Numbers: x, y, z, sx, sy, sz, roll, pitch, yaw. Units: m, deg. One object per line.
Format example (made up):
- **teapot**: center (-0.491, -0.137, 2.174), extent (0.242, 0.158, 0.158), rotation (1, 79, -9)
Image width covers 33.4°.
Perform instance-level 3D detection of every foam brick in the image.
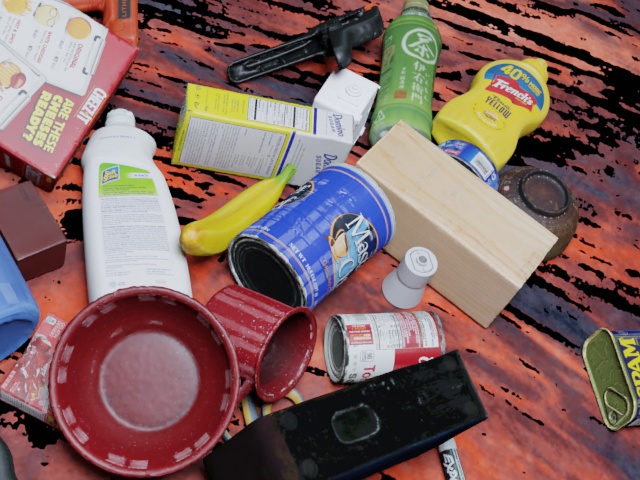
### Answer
- **foam brick**: center (-0.281, -0.007, 1.009), extent (0.052, 0.051, 0.078), rotation (-23, 68, -30)

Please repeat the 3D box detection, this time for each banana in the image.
- **banana**: center (-0.090, -0.022, 1.054), extent (0.037, 0.070, 0.197), rotation (32, 35, 11)

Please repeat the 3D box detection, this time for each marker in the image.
- **marker**: center (0.126, 0.218, 1.012), extent (0.020, 0.020, 0.121), rotation (-3, 59, -19)

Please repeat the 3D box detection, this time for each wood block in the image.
- **wood block**: center (0.130, -0.017, 1.120), extent (0.206, 0.091, 0.090), rotation (38, 55, 9)

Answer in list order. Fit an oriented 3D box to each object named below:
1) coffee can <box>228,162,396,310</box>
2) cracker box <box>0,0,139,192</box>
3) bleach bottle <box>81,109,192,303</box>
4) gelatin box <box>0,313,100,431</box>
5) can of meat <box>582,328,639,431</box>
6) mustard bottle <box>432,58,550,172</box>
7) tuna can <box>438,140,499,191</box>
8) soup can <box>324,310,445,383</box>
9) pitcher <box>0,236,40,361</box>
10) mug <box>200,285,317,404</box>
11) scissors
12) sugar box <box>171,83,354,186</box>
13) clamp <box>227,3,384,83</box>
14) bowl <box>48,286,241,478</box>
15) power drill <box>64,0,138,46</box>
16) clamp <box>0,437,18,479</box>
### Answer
- **coffee can**: center (-0.007, 0.001, 1.057), extent (0.103, 0.103, 0.140), rotation (43, 56, 12)
- **cracker box**: center (-0.314, -0.173, 1.052), extent (0.213, 0.072, 0.164), rotation (32, 71, -10)
- **bleach bottle**: center (-0.180, -0.023, 1.045), extent (0.102, 0.068, 0.251), rotation (1, 56, -17)
- **gelatin box**: center (-0.233, 0.119, 0.956), extent (0.073, 0.030, 0.089), rotation (27, 55, 0)
- **can of meat**: center (0.331, 0.142, 1.103), extent (0.083, 0.058, 0.102), rotation (0, 59, -21)
- **mustard bottle**: center (0.216, -0.160, 1.258), extent (0.096, 0.058, 0.191), rotation (39, 55, 8)
- **tuna can**: center (0.151, -0.066, 1.160), extent (0.086, 0.086, 0.033), rotation (38, 53, 8)
- **soup can**: center (0.062, 0.103, 1.036), extent (0.102, 0.069, 0.068), rotation (-1, 59, -17)
- **pitcher**: center (-0.360, 0.004, 0.942), extent (0.144, 0.149, 0.243), rotation (-20, 69, -44)
- **mug**: center (-0.068, 0.100, 0.977), extent (0.082, 0.093, 0.117), rotation (21, 63, 29)
- **scissors**: center (-0.033, 0.213, 0.968), extent (0.096, 0.016, 0.202), rotation (-17, 65, -26)
- **sugar box**: center (-0.060, -0.105, 1.116), extent (0.176, 0.093, 0.048), rotation (8, 57, -14)
- **clamp**: center (0.002, -0.226, 1.220), extent (0.165, 0.036, 0.209), rotation (-3, 25, 31)
- **bowl**: center (-0.149, 0.122, 0.923), extent (0.162, 0.055, 0.162), rotation (0, 83, -4)
- **power drill**: center (-0.291, -0.237, 1.148), extent (0.187, 0.057, 0.184), rotation (4, 65, -16)
- **clamp**: center (-0.270, 0.208, 0.881), extent (0.120, 0.039, 0.171), rotation (-20, 66, -28)
